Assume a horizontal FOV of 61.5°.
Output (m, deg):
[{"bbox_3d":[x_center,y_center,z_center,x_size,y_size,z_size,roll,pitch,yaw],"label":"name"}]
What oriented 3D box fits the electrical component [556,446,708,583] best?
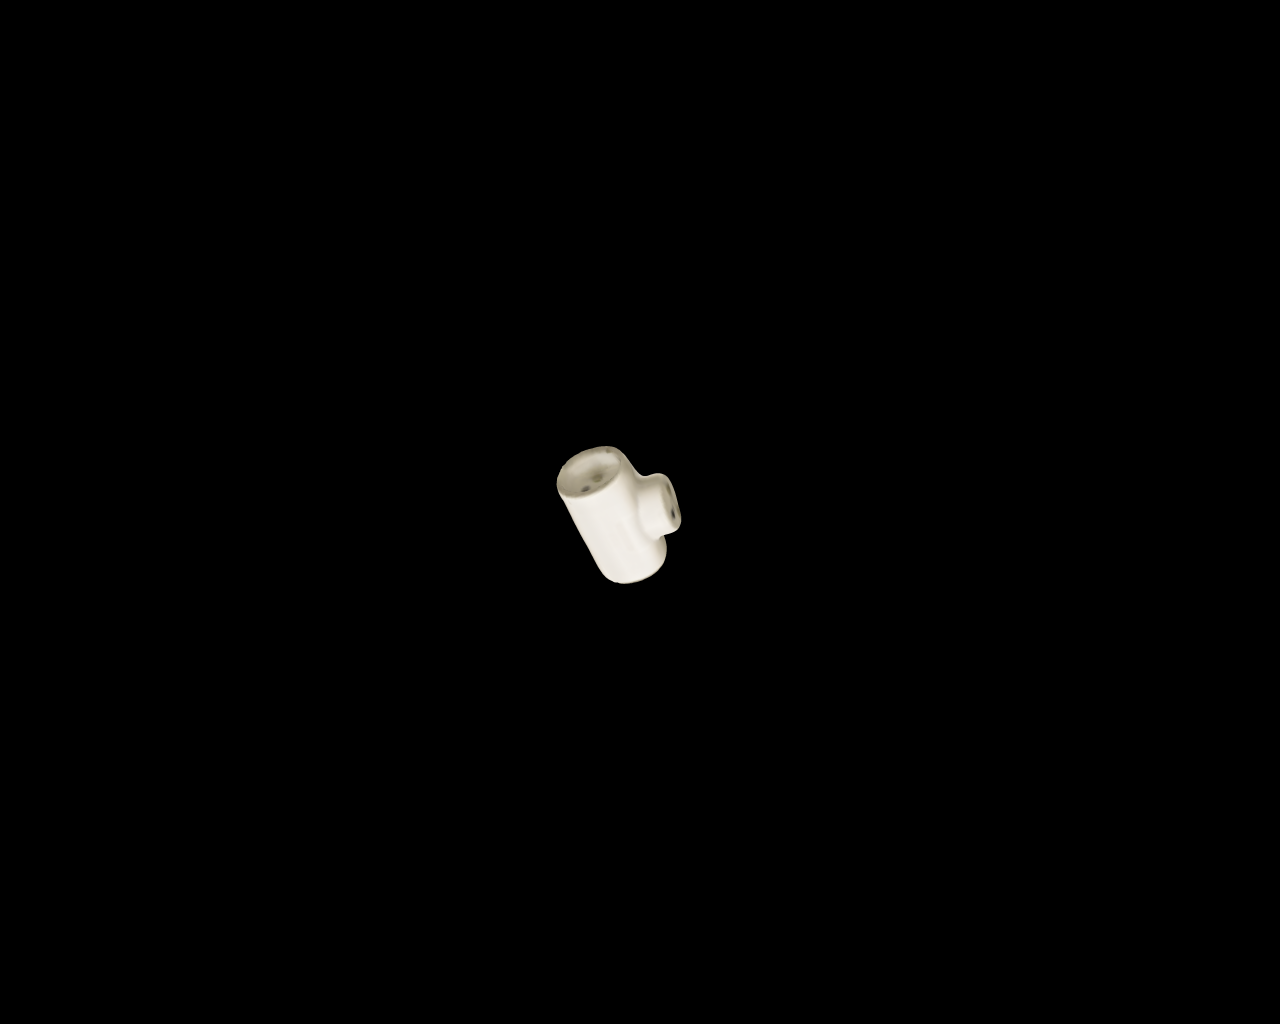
[{"bbox_3d":[0.001,-0.003,0.650,0.079,0.077,0.043,-16,39,13],"label":"electrical component"}]
